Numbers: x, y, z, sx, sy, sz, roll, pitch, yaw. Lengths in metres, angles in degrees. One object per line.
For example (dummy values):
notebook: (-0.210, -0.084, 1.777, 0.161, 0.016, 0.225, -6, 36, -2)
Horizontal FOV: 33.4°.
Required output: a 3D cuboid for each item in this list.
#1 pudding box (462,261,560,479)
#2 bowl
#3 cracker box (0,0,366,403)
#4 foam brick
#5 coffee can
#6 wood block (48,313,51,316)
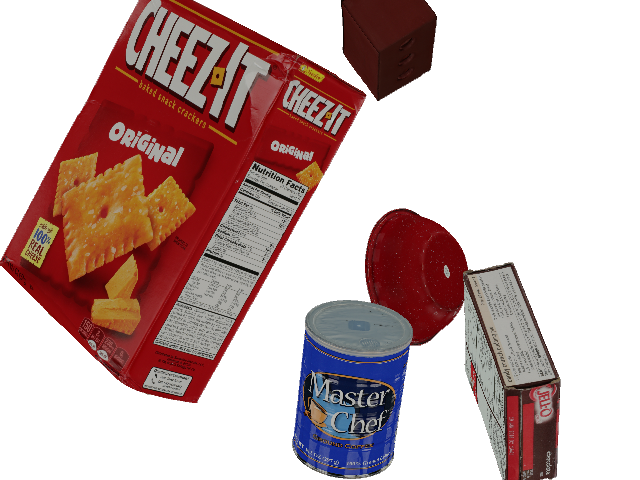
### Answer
pudding box: (0.121, 0.084, 0.683, 0.039, 0.090, 0.113, -10, 38, -3)
bowl: (0.123, 0.039, 1.228, 0.055, 0.162, 0.161, -11, -7, 41)
cracker box: (-0.093, -0.035, 0.658, 0.164, 0.214, 0.072, 34, 8, 41)
foam brick: (0.050, -0.153, 0.798, 0.053, 0.051, 0.078, -31, -18, -8)
coffee can: (0.029, 0.142, 1.032, 0.103, 0.140, 0.103, 5, 23, -2)
wood block: (-0.167, -0.002, 1.017, 0.090, 0.091, 0.205, 16, 28, 11)
